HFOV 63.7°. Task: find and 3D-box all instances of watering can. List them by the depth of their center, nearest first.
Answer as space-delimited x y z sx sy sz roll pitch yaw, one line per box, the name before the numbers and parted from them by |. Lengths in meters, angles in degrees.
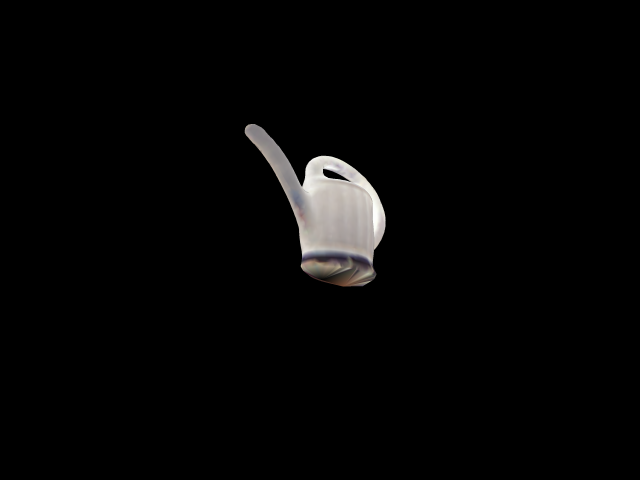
watering can | 0.003 -0.043 0.850 0.103 0.228 0.345 -17 -25 39
